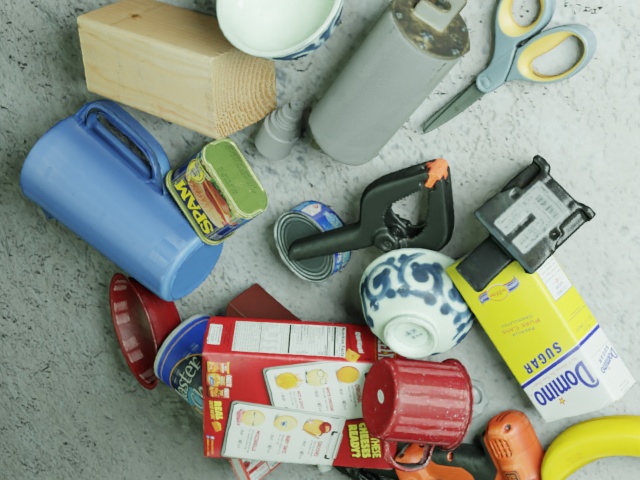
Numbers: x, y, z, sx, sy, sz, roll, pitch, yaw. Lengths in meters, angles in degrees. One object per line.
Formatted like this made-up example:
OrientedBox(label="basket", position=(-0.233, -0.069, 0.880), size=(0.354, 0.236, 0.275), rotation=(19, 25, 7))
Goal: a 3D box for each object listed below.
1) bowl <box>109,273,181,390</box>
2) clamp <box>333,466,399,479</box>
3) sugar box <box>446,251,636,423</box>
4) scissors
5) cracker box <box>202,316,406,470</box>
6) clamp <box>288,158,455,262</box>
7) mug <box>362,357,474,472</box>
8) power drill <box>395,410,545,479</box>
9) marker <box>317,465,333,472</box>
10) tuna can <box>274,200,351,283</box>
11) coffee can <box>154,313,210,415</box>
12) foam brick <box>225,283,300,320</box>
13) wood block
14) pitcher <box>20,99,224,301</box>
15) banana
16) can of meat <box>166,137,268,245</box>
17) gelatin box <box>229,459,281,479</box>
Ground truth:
OrientedBox(label="bowl", position=(-0.225, 0.115, 1.422), size=(0.162, 0.055, 0.162), rotation=(38, 136, 49))
OrientedBox(label="clamp", position=(0.053, 0.259, 1.260), size=(0.172, 0.039, 0.120), rotation=(40, 138, 20))
OrientedBox(label="sugar box", position=(0.200, 0.078, 0.976), size=(0.176, 0.048, 0.094), rotation=(58, 141, 0))
OrientedBox(label="scissors", position=(0.141, -0.155, 0.901), size=(0.202, 0.016, 0.096), rotation=(-12, 105, 49))
OrientedBox(label="cracker box", position=(-0.019, 0.166, 1.162), size=(0.213, 0.072, 0.164), rotation=(3, 127, 0))
OrientedBox(label="clamp", position=(0.061, -0.006, 1.048), size=(0.164, 0.036, 0.210), rotation=(26, 134, 5))
OrientedBox(label="mug", position=(0.091, 0.171, 1.056), size=(0.093, 0.081, 0.117), rotation=(-163, 82, -67))
OrientedBox(label="power drill", position=(0.178, 0.269, 1.123), size=(0.188, 0.057, 0.184), rotation=(-17, 100, 47))
OrientedBox(label="marker", position=(-0.014, 0.233, 1.329), size=(0.020, 0.020, 0.121), rotation=(-7, 110, 49))
OrientedBox(label="tuna can", position=(-0.008, 0.001, 1.150), size=(0.086, 0.033, 0.086), rotation=(26, 132, 33))
OrientedBox(label="coffee can", position=(-0.123, 0.173, 1.335), size=(0.140, 0.102, 0.103), rotation=(36, 137, 24))
OrientedBox(label="foam brick", position=(-0.070, 0.101, 1.270), size=(0.078, 0.052, 0.051), rotation=(40, 139, 21))
OrientedBox(label="wood block", position=(-0.152, -0.187, 1.128), size=(0.206, 0.090, 0.090), rotation=(23, 130, 35))
OrientedBox(label="pitcher", position=(-0.232, -0.045, 1.290), size=(0.243, 0.145, 0.149), rotation=(38, 163, 17))
OrientedBox(label="banana", position=(0.272, 0.194, 0.980), size=(0.198, 0.037, 0.069), rotation=(-30, 79, 46))
OrientedBox(label="can of meat", position=(-0.115, -0.056, 1.207), size=(0.084, 0.057, 0.102), rotation=(-30, 93, 49))
OrientedBox(label="gelatin box", position=(-0.088, 0.264, 1.385), size=(0.030, 0.073, 0.089), rotation=(-7, 111, 50))
